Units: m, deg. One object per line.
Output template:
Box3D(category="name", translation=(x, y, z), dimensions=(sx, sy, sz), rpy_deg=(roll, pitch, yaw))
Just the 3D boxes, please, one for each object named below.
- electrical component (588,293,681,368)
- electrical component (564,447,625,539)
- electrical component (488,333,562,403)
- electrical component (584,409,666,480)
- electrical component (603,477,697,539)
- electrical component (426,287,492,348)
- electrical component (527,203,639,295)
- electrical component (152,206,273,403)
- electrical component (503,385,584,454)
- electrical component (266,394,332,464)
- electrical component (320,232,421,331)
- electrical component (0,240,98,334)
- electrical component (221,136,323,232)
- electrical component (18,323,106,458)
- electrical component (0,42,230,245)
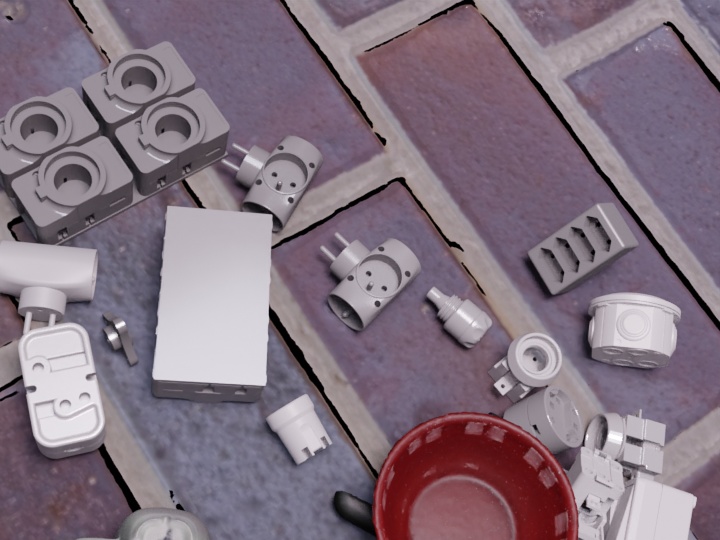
Box3D(category="electrical component", translation=(0.243, 0.054, 0.958), dimensions=(0.080, 0.080, 0.051), rpy_deg=(12, 73, -7))
Box3D(category="electrical component", translation=(0.188, 0.186, 0.895), dimensions=(0.042, 0.063, 0.081), rpy_deg=(26, 25, -2))
Box3D(category="electrical component", translation=(0.147, 0.083, 0.938), dimensions=(0.066, 0.055, 0.048), rpy_deg=(-36, 80, -22))
Box3D(category="electrical component", translation=(0.230, 0.151, 0.935), dimensions=(0.055, 0.048, 0.066), rpy_deg=(17, 66, -13))
Box3D(category="electrical component", translation=(0.232, 0.227, 0.895), dimensions=(0.061, 0.061, 0.096), rpy_deg=(19, 66, -4))
Box3D(category="electrical component", translation=(0.085, 0.039, 0.955), dimensions=(0.061, 0.035, 0.035), rpy_deg=(41, 67, 9))
Box3D(category="electrical component", translation=(0.212, -0.020, 0.988), dimensions=(0.076, 0.083, 0.047), rpy_deg=(-7, 64, -56))
Box3D(category="electrical component", translation=(-0.123, 0.030, 0.899), dimensions=(0.089, 0.061, 0.150), rpy_deg=(4, 68, -10))
Box3D(category="electrical component", translation=(0.155, 0.132, 0.915), dimensions=(0.055, 0.047, 0.055), rpy_deg=(32, 43, -35))
Box3D(category="electrical component", translation=(-0.049, 0.132, 0.888), dimensions=(0.040, 0.040, 0.046), rpy_deg=(-29, 84, -21))
Box3D(category="electrical component", translation=(0.000, 0.000, 0.946), dimensions=(0.079, 0.044, 0.077), rpy_deg=(43, 67, 7))
Box3D(category="electrical component", translation=(-0.260, 0.017, 0.886), dimensions=(0.077, 0.043, 0.079), rpy_deg=(6, 68, -10))
Box3D(category="electrical component", translation=(-0.085, -0.086, 0.962), dimensions=(0.079, 0.044, 0.077), rpy_deg=(29, 66, 0))
Box3D(category="electrical component", translation=(-0.235, 0.097, 0.851), dimensions=(0.054, 0.059, 0.095), rpy_deg=(-11, 72, -16))
Box3D(category="electrical component", translation=(-0.220, -0.112, 0.936), dimensions=(0.186, 0.060, 0.105), rpy_deg=(-31, 78, -21))
